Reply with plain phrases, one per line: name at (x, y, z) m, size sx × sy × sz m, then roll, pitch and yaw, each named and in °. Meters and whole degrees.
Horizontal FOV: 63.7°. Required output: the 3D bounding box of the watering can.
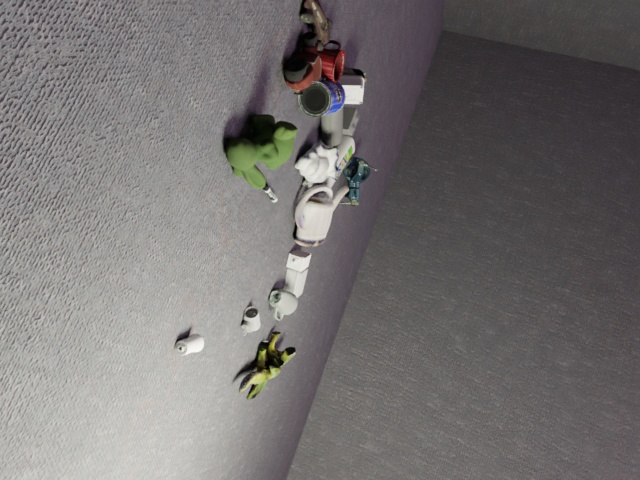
watering can at (0.006, -0.094, 1.860) m, size 0.350 × 0.104 × 0.221 m, roll -15°, pitch 122°, yaw -59°

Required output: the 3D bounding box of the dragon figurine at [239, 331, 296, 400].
dragon figurine at (-0.200, 0.486, 1.852) m, size 0.416 × 0.123 × 0.238 m, roll -35°, pitch 150°, yaw -55°

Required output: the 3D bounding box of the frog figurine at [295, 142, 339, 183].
frog figurine at (-0.024, -0.248, 1.678) m, size 0.160 × 0.125 × 0.134 m, roll -11°, pitch 135°, yaw -32°
